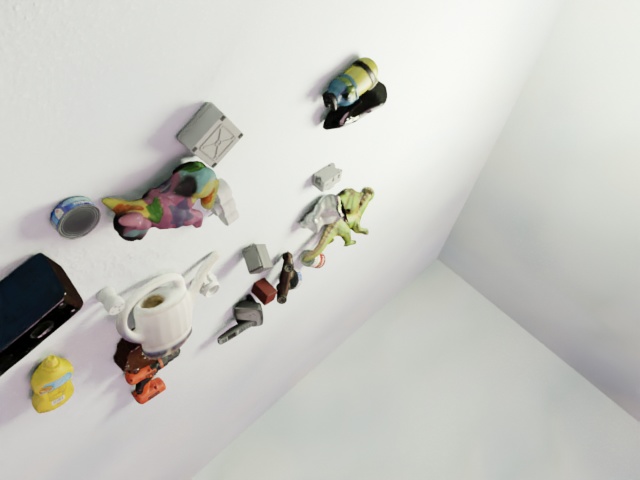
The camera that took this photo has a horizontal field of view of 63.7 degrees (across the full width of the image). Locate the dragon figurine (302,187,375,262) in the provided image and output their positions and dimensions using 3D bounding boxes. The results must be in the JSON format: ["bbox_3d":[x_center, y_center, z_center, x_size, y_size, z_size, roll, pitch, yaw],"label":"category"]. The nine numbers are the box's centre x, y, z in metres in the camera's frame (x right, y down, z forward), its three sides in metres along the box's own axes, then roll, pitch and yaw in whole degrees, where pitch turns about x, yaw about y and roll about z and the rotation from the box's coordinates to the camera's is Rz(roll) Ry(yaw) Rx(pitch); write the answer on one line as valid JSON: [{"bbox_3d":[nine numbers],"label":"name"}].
[{"bbox_3d":[0.082,-0.090,1.954,0.416,0.123,0.237,-32,135,-40],"label":"dragon figurine"}]

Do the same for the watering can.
[{"bbox_3d":[-0.394,0.182,1.412,0.353,0.104,0.220,-32,131,-44],"label":"watering can"}]

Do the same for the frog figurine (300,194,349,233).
[{"bbox_3d":[0.005,-0.090,1.798,0.159,0.123,0.137,-15,172,12],"label":"frog figurine"}]
